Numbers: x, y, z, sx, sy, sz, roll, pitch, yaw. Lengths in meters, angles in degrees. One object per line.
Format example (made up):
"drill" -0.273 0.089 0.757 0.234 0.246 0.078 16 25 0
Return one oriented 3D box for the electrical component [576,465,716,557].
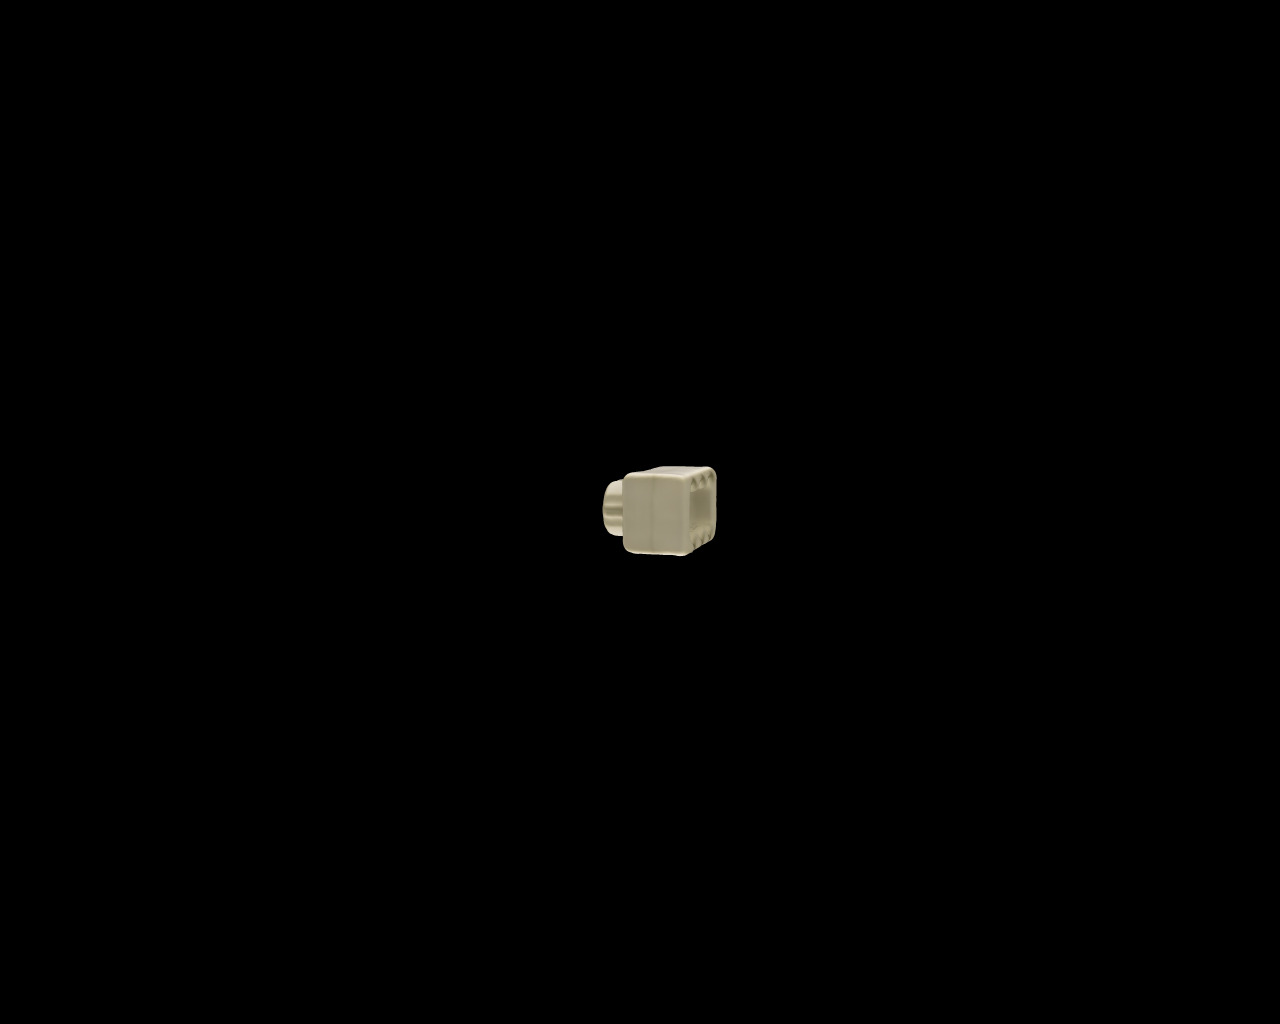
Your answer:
"electrical component" 0.001 -0.003 0.650 0.077 0.047 0.066 3 8 19
